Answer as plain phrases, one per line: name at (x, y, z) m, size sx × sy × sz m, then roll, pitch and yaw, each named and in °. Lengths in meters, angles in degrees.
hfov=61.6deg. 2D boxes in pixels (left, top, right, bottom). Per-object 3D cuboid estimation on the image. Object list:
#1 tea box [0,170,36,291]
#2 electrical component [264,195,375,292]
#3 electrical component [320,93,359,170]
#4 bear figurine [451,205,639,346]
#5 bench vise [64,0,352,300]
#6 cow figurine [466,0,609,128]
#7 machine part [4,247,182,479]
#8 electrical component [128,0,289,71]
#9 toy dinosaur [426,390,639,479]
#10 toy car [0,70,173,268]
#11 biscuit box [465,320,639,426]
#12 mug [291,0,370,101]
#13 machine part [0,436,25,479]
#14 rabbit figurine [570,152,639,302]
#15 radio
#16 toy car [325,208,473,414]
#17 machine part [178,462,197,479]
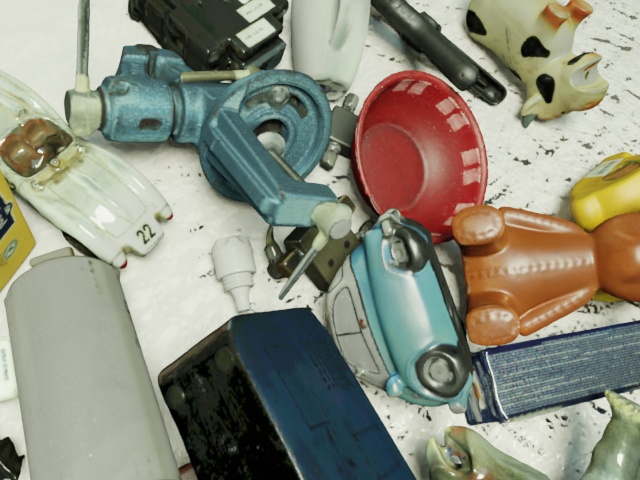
tea box at (-0.242, -0.004, 0.324) m, size 0.068 × 0.169 × 0.098 m, roll 28°, pitch 64°, yaw -5°
electrical component at (-0.001, 0.000, 0.478) m, size 0.078 × 0.045 × 0.102 m, roll 50°, pitch 62°, yaw -27°
electrical component at (0.034, -0.103, 0.541) m, size 0.063 × 0.021 × 0.094 m, roll 25°, pitch 63°, yaw -8°
bear figurine at (0.221, 0.022, 0.457) m, size 0.196 × 0.132 × 0.120 m, roll -6°, pitch 86°, yaw 20°
bench vise at (-0.067, -0.077, 0.415) m, size 0.223 × 0.128 × 0.241 m, roll 5°, pitch 34°, yaw -43°
cow figurine at (0.245, -0.219, 0.618) m, size 0.085 × 0.127 × 0.195 m, roll -26°, pitch 65°, yaw -27°
machine part at (-0.146, 0.094, 0.339) m, size 0.079 × 0.079 × 0.243 m, roll -14°, pitch 51°, yaw -23°
electrical component at (-0.099, -0.214, 0.521) m, size 0.134 × 0.058 × 0.115 m, roll 46°, pitch 64°, yaw 3°
toy dinosaur at (0.267, 0.241, 0.427) m, size 0.404 × 0.131 × 0.192 m, roll 28°, pitch 91°, yaw -26°
toy car at (-0.209, -0.057, 0.420) m, size 0.202 × 0.056 × 0.073 m, roll 37°, pitch 62°, yaw -1°
biscuit box at (0.226, 0.120, 0.495) m, size 0.203 × 0.059 × 0.063 m, roll -5°, pitch 70°, yaw -20°
mug at (0.013, -0.200, 0.532) m, size 0.081 × 0.109 × 0.107 m, roll 7°, pitch 80°, yaw -20°
machine part at (-0.256, 0.167, 0.325) m, size 0.139 × 0.039 × 0.084 m, roll -33°, pitch 77°, yaw -25°
rabbit figurine at (0.343, 0.004, 0.557) m, size 0.162 × 0.122 × 0.173 m, roll -40°, pitch 104°, yaw -25°
radio at (-0.001, 0.155, 0.340) m, size 0.230 × 0.073 × 0.131 m, roll 56°, pitch 18°, yaw 21°
toy car at (0.056, 0.062, 0.429) m, size 0.103 × 0.109 × 0.161 m, roll -21°, pitch 95°, yaw 15°
machine part at (-0.080, 0.237, 0.346) m, size 0.179 × 0.056 × 0.179 m, roll 7°, pitch 67°, yaw -17°
